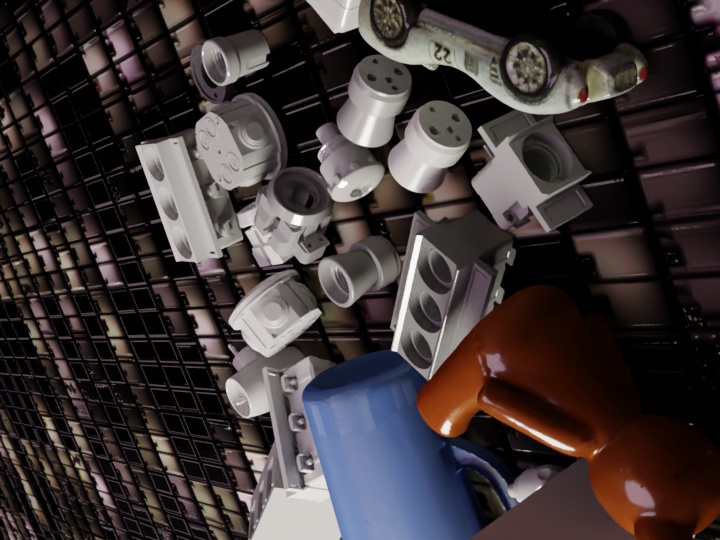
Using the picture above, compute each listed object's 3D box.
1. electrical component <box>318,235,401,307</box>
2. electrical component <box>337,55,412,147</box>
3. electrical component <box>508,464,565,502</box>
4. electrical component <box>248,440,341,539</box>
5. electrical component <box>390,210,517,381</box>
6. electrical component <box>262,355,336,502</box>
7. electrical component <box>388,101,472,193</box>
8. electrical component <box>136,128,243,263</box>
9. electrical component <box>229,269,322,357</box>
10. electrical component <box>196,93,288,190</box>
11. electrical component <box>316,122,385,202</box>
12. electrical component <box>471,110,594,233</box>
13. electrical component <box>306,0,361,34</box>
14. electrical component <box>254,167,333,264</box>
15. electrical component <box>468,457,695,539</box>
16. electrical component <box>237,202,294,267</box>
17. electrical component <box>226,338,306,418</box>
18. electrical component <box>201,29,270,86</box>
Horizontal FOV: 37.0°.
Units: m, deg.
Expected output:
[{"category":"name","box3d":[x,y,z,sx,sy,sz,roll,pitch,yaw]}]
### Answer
[{"category":"electrical component","box3d":[0.000,0.000,0.890,0.045,0.055,0.045,34,138,37]},{"category":"electrical component","box3d":[0.011,-0.125,0.795,0.045,0.045,0.055,50,145,19]},{"category":"electrical component","box3d":[0.137,0.170,0.839,0.035,0.035,0.061,63,150,0]},{"category":"electrical component","box3d":[-0.057,0.230,1.096,0.150,0.089,0.061,113,162,-51]},{"category":"electrical component","box3d":[0.069,0.019,0.800,0.079,0.063,0.121,42,142,29]},{"category":"electrical component","box3d":[-0.043,0.147,1.010,0.063,0.079,0.121,-33,56,31]},{"category":"electrical component","box3d":[0.050,-0.088,0.766,0.045,0.045,0.055,54,146,14]},{"category":"electrical component","box3d":[-0.165,-0.075,1.061,0.079,0.063,0.121,4,116,53]},{"category":"electrical component","box3d":[-0.079,0.041,1.009,0.051,0.080,0.080,50,146,11]},{"category":"electrical component","box3d":[-0.105,-0.114,0.961,0.080,0.051,0.080,34,138,38]},{"category":"electrical component","box3d":[-0.013,-0.089,0.857,0.062,0.048,0.048,59,148,18]},{"category":"electrical component","box3d":[0.109,-0.061,0.706,0.081,0.042,0.064,58,151,9]},{"category":"electrical component","box3d":[-0.015,-0.217,0.749,0.096,0.062,0.061,48,145,22]},{"category":"electrical component","box3d":[-0.056,-0.052,0.930,0.078,0.058,0.057,52,149,17]},{"category":"electrical component","box3d":[0.148,0.198,0.735,0.089,0.150,0.061,34,137,37]},{"category":"electrical component","box3d":[-0.081,-0.037,0.988,0.066,0.048,0.055,-8,113,56]},{"category":"electrical component","box3d":[-0.102,0.100,1.085,0.079,0.077,0.044,49,145,22]},{"category":"electrical component","box3d":[-0.105,-0.182,0.915,0.040,0.046,0.040,34,138,38]}]
